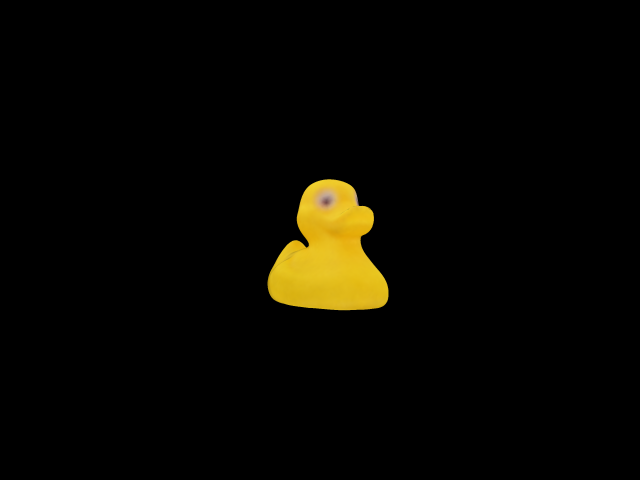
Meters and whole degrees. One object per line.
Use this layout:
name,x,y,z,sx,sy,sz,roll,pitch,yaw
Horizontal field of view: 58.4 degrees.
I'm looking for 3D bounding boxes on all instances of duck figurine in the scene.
duck figurine,0.004,0.001,0.400,0.078,0.086,0.104,0,0,-31
